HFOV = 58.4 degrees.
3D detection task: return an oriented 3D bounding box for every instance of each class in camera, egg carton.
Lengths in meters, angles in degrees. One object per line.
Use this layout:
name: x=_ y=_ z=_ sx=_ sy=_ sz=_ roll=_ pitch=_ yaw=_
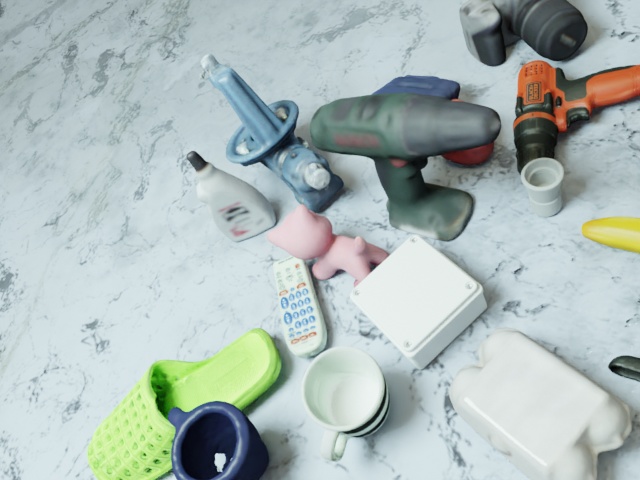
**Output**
camera: x=0.278 y=-0.300 z=0.769 sx=0.143 sy=0.101 sz=0.136 roll=-29 pitch=51 yaw=6
egg carton: x=0.198 y=0.156 z=0.533 sx=0.107 sy=0.070 sz=0.149 roll=-48 pitch=52 yaw=-8

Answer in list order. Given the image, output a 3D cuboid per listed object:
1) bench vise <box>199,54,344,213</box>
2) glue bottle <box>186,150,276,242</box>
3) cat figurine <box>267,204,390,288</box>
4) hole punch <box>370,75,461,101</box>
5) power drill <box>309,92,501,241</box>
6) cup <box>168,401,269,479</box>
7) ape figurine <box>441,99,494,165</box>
bench vise: x=-0.059 y=-0.149 z=0.757 sx=0.206 sy=0.220 sz=0.121 roll=20 pitch=70 yaw=34
glue bottle: x=-0.127 y=-0.062 z=0.764 sx=0.078 sy=0.174 sz=0.037 roll=-26 pitch=52 yaw=9
cat figurine: x=0.006 y=0.002 z=0.694 sx=0.127 sy=0.118 sz=0.067 roll=12 pitch=66 yaw=31
hole punch: x=0.127 y=-0.187 z=0.775 sx=0.108 sy=0.091 sz=0.101 roll=16 pitch=68 yaw=33
power drill: x=0.105 y=-0.087 z=0.645 sx=0.228 sy=0.209 sz=0.076 roll=16 pitch=68 yaw=33
cup: x=-0.107 y=0.225 z=0.619 sx=0.117 sy=0.095 sz=0.092 roll=23 pitch=72 yaw=35
ape figurine: x=0.179 y=-0.142 z=0.720 sx=0.078 sy=0.092 sz=0.076 roll=-32 pitch=51 yaw=4
